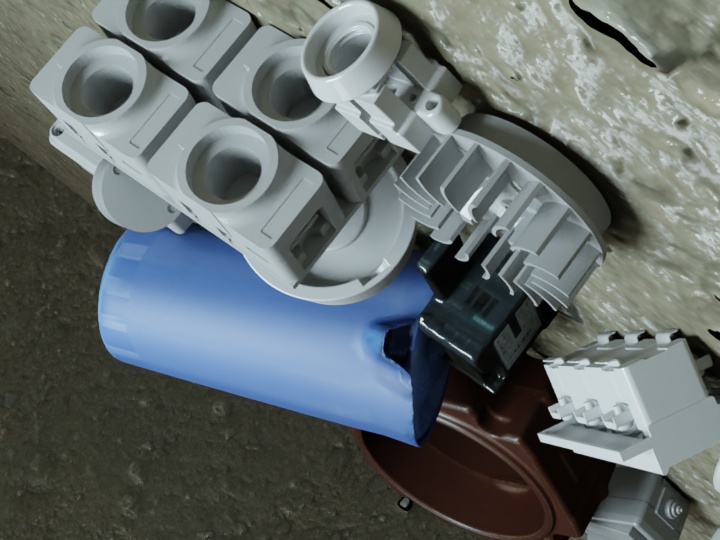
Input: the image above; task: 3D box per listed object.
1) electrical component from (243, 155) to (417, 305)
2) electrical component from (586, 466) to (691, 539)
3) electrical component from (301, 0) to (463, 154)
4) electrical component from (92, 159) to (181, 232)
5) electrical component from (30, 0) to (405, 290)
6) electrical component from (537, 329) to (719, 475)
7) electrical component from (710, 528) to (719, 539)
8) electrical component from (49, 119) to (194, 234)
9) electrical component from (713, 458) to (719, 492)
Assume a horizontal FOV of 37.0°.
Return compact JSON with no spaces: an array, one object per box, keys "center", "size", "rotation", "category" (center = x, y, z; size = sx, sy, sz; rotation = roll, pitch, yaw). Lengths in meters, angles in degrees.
[{"center":[-0.016,-0.030,0.647],"size":[0.108,0.108,0.060],"rotation":[35,176,13],"category":"electrical component"},{"center":[0.238,0.212,0.938],"size":[0.062,0.061,0.096],"rotation":[43,152,-29],"category":"electrical component"},{"center":[0.007,-0.086,0.473],"size":[0.066,0.048,0.055],"rotation":[28,174,45],"category":"electrical component"},{"center":[-0.094,-0.068,0.662],"size":[0.074,0.138,0.052],"rotation":[16,131,66],"category":"electrical component"},{"center":[-0.081,-0.088,0.597],"size":[0.186,0.105,0.060],"rotation":[33,169,23],"category":"electrical component"},{"center":[0.152,0.072,0.612],"size":[0.121,0.079,0.063],"rotation":[159,88,-79],"category":"electrical component"},{"center":[0.268,0.188,0.752],"size":[0.044,0.065,0.044],"rotation":[36,170,7],"category":"electrical component"},{"center":[-0.139,-0.099,0.746],"size":[0.109,0.108,0.056],"rotation":[33,172,23],"category":"electrical component"},{"center":[0.249,0.133,0.603],"size":[0.074,0.052,0.138],"rotation":[31,168,35],"category":"electrical component"}]
